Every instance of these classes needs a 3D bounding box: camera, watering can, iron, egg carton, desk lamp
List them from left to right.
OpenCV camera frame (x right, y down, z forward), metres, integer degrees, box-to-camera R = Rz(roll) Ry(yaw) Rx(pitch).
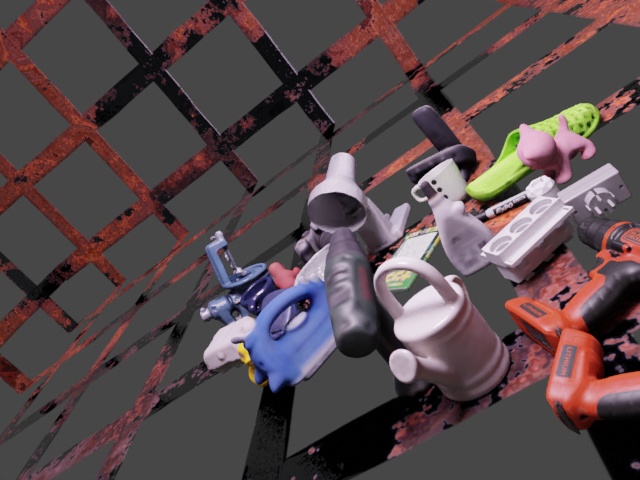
[{"bbox_3d":[-0.185,0.232,1.252,0.150,0.069,0.107,-28,21,32],"label":"egg carton"},{"bbox_3d":[-0.037,0.146,1.040,0.259,0.142,0.118,-47,19,-22],"label":"iron"},{"bbox_3d":[0.012,0.005,1.354,0.143,0.101,0.136,-40,17,0],"label":"camera"},{"bbox_3d":[0.079,-0.073,1.218,0.117,0.214,0.203,-28,21,33],"label":"desk lamp"},{"bbox_3d":[0.139,0.102,0.696,0.100,0.194,0.173,-32,19,23],"label":"watering can"}]

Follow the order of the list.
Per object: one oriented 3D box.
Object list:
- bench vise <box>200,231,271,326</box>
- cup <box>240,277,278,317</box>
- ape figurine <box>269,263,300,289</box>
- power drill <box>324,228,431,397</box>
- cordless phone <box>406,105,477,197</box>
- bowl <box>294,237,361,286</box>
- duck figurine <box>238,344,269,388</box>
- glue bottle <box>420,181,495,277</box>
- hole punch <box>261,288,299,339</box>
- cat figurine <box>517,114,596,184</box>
[{"bbox_3d":[-0.218,0.100,1.390,0.208,0.220,0.121,-50,20,-29],"label":"bench vise"},{"bbox_3d":[-0.119,0.149,1.277,0.091,0.095,0.118,-34,18,18],"label":"cup"},{"bbox_3d":[-0.084,0.090,1.357,0.077,0.092,0.076,-34,18,18],"label":"ape figurine"},{"bbox_3d":[0.078,0.105,0.792,0.075,0.209,0.229,-34,18,18],"label":"power drill"},{"bbox_3d":[0.239,-0.200,1.251,0.147,0.185,0.094,-26,22,37],"label":"cordless phone"},{"bbox_3d":[0.032,0.071,1.193,0.167,0.075,0.167,-35,18,14],"label":"bowl"},{"bbox_3d":[-0.123,0.226,1.112,0.077,0.086,0.104,-38,18,7],"label":"duck figurine"},{"bbox_3d":[0.211,-0.025,0.897,0.078,0.173,0.037,-33,19,19],"label":"glue bottle"},{"bbox_3d":[-0.079,0.163,1.168,0.108,0.091,0.101,-23,24,42],"label":"hole punch"},{"bbox_3d":[0.383,-0.157,0.962,0.128,0.118,0.067,-44,18,-14],"label":"cat figurine"}]
